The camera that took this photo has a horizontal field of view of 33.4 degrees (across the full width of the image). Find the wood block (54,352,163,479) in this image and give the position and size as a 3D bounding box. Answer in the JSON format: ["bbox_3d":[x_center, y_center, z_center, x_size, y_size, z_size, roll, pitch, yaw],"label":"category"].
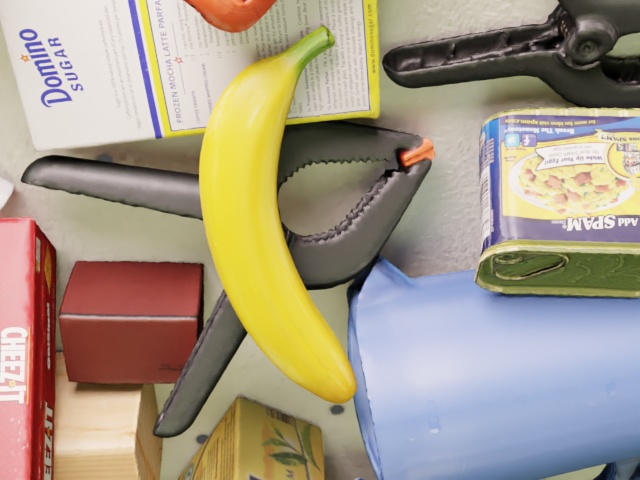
[{"bbox_3d":[-0.207,0.132,0.653,0.206,0.090,0.091,-2,125,-1],"label":"wood block"}]

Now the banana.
[{"bbox_3d":[-0.022,-0.003,0.521,0.070,0.037,0.198,0,115,10],"label":"banana"}]

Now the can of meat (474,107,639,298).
[{"bbox_3d":[0.131,-0.020,0.550,0.102,0.084,0.057,1,156,4],"label":"can of meat"}]

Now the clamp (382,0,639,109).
[{"bbox_3d":[0.119,-0.100,0.533,0.171,0.039,0.120,23,136,-21],"label":"clamp"}]

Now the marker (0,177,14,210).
[{"bbox_3d":[-0.219,-0.052,0.562,0.121,0.020,0.020,33,118,-23],"label":"marker"}]

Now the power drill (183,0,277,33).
[{"bbox_3d":[-0.039,-0.205,0.420,0.187,0.057,0.184,40,93,-20],"label":"power drill"}]

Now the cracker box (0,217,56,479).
[{"bbox_3d":[-0.253,0.078,0.568,0.213,0.164,0.072,-2,165,-2],"label":"cracker box"}]

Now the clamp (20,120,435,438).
[{"bbox_3d":[-0.041,-0.013,0.566,0.210,0.036,0.164,-33,101,-1],"label":"clamp"}]

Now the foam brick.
[{"bbox_3d":[-0.107,0.048,0.621,0.078,0.051,0.053,2,127,-4],"label":"foam brick"}]

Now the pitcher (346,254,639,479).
[{"bbox_3d":[0.140,0.081,0.610,0.243,0.145,0.149,-10,148,1],"label":"pitcher"}]

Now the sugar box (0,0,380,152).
[{"bbox_3d":[-0.060,-0.099,0.519,0.176,0.048,0.093,-4,124,2],"label":"sugar box"}]
